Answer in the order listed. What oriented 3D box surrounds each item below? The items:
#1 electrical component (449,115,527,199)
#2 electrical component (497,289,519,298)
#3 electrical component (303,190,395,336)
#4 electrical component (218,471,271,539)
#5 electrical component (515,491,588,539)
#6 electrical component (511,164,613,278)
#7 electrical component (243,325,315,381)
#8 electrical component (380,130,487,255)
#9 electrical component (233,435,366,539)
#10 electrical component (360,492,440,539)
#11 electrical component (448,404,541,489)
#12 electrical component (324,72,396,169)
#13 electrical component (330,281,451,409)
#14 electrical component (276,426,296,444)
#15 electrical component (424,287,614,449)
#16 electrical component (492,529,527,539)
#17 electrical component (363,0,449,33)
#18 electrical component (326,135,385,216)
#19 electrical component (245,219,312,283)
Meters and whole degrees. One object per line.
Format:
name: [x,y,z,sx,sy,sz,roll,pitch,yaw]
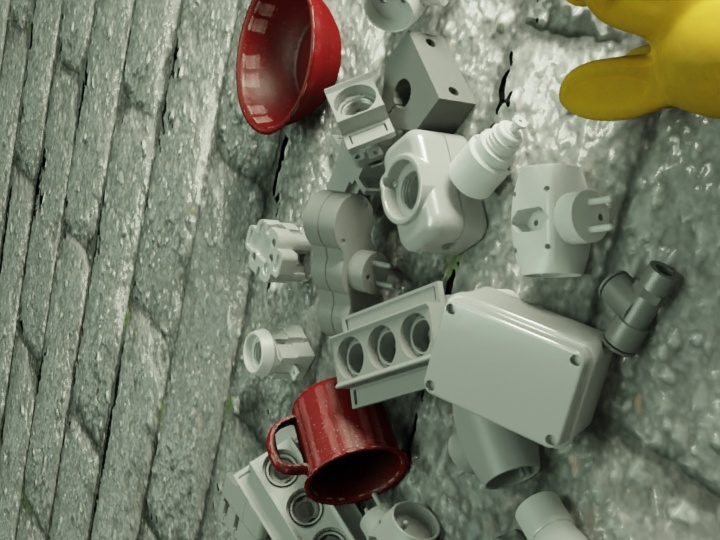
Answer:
electrical component: [0.101,-0.088,0.825,0.078,0.040,0.040,-50,48,42]
electrical component: [0.095,0.034,0.820,0.040,0.046,0.040,-6,83,56]
electrical component: [0.000,0.000,0.937,0.074,0.052,0.138,11,119,39]
electrical component: [-0.102,0.245,1.102,0.089,0.050,0.055,37,118,51]
electrical component: [0.137,0.188,0.752,0.044,0.044,0.065,-65,34,30]
electrical component: [0.146,-0.035,0.750,0.079,0.043,0.077,-7,82,56]
electrical component: [-0.083,0.083,1.080,0.048,0.055,0.066,-61,41,34]
electrical component: [0.057,-0.063,0.873,0.054,0.059,0.095,-37,58,50]
electrical component: [-0.049,0.218,0.977,0.121,0.079,0.063,56,168,12]
electrical component: [0.025,0.225,0.915,0.079,0.043,0.077,55,131,43]
electrical component: [0.093,0.130,0.819,0.079,0.043,0.077,-49,49,43]
electrical component: [0.002,-0.125,0.915,0.063,0.042,0.081,69,-179,-49]
electrical component: [0.039,0.064,0.878,0.121,0.063,0.078,-23,68,47]
electrical component: [-0.052,0.167,1.041,0.065,0.044,0.044,-12,77,51]
electrical component: [0.109,0.066,0.747,0.113,0.057,0.078,22,109,27]
electrical component: [0.119,0.222,0.774,0.062,0.043,0.043,54,131,43]
electrical component: [0.051,-0.238,0.895,0.079,0.043,0.077,6,51,22]
electrical component: [0.002,-0.085,0.975,0.063,0.042,0.081,-62,40,35]
electrical component: [-0.071,-0.018,1.067,0.078,0.057,0.058,41,121,50]
